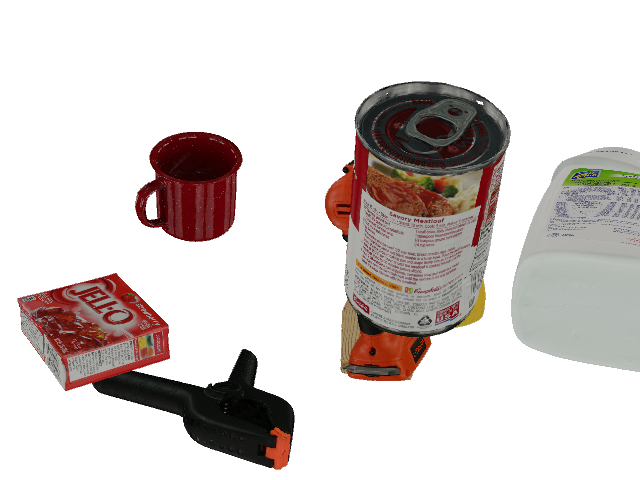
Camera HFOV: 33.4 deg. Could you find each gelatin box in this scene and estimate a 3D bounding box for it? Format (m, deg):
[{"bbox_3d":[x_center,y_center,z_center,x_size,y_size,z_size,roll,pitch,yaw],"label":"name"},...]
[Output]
[{"bbox_3d":[-0.151,0.057,0.707,0.073,0.030,0.089,-15,30,-28],"label":"gelatin box"}]

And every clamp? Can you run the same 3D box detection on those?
[{"bbox_3d":[-0.079,0.140,0.927,0.164,0.036,0.210,-7,18,-40],"label":"clamp"}]

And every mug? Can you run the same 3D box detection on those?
[{"bbox_3d":[-0.137,-0.048,1.090,0.117,0.081,0.093,-27,49,-34],"label":"mug"}]

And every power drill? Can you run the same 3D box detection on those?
[{"bbox_3d":[0.058,0.014,0.928,0.057,0.188,0.184,-1,16,23],"label":"power drill"}]

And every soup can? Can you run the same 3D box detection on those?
[{"bbox_3d":[0.047,-0.013,0.498,0.068,0.102,0.068,2,41,-2],"label":"soup can"}]

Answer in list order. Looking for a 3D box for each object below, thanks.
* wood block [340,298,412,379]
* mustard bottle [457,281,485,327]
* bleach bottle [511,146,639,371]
[{"bbox_3d":[0.088,0.092,1.383,0.091,0.090,0.206,5,20,9],"label":"wood block"},{"bbox_3d":[0.137,-0.002,1.153,0.096,0.192,0.058,-5,20,-21],"label":"mustard bottle"},{"bbox_3d":[0.187,-0.007,0.672,0.103,0.068,0.250,8,24,17],"label":"bleach bottle"}]
